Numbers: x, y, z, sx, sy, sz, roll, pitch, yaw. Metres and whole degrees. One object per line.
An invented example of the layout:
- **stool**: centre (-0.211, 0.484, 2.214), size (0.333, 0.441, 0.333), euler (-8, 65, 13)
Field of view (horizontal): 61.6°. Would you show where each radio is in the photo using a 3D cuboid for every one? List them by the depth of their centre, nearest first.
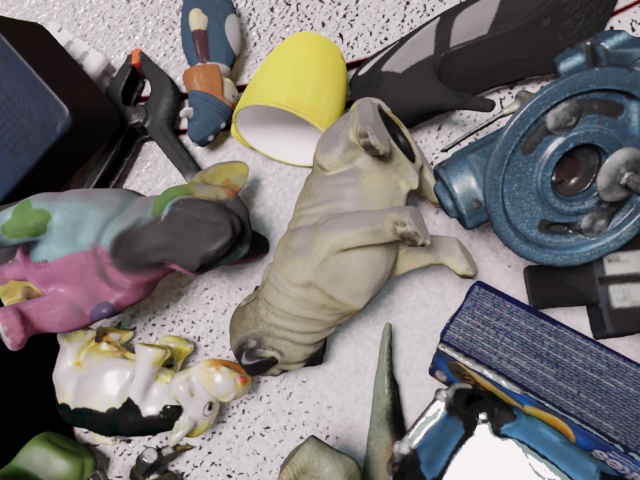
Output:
- **radio**: centre (-0.308, -0.085, 0.491), size (0.229, 0.073, 0.131), euler (-38, 91, 17)

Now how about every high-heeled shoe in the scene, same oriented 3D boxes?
- **high-heeled shoe**: centre (0.140, -0.181, 0.451), size (0.249, 0.086, 0.145), euler (-46, 43, -14)

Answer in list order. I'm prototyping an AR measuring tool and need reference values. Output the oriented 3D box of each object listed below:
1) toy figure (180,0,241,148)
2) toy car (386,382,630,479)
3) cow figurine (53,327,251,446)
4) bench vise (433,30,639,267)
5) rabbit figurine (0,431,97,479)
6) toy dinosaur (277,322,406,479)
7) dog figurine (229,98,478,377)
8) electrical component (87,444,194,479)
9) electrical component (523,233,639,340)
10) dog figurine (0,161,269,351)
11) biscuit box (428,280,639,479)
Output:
- **toy figure**: centre (-0.104, -0.162, 0.503), size (0.058, 0.064, 0.154), euler (-13, 76, 36)
- **toy car**: centre (0.124, 0.168, 0.328), size (0.162, 0.102, 0.109), euler (35, 83, 29)
- **cow figurine**: centre (-0.140, 0.126, 0.437), size (0.168, 0.068, 0.098), euler (8, 84, 21)
- **bench vise**: centre (0.188, -0.049, 0.304), size (0.224, 0.128, 0.241), euler (-17, 27, 1)
- **rabbit figurine**: centre (-0.206, 0.261, 0.399), size (0.170, 0.121, 0.159), euler (34, 90, 6)
- **toy dinosaur**: centre (0.006, 0.267, 0.340), size (0.192, 0.131, 0.405), euler (36, 79, 3)
- **dog figurine**: centre (-0.003, -0.001, 0.415), size (0.190, 0.121, 0.172), euler (-31, 44, 26)
- **electrical component**: centre (-0.121, 0.206, 0.414), size (0.102, 0.078, 0.045), euler (49, 117, 27)
- **electrical component**: centre (0.205, 0.033, 0.375), size (0.119, 0.047, 0.075), euler (-11, 72, 13)
- **dog figurine**: centre (-0.157, 0.000, 0.445), size (0.219, 0.192, 0.108), euler (-17, 100, -25)
- **biscuit box**: centre (0.175, 0.108, 0.349), size (0.203, 0.059, 0.063), euler (30, 62, 21)
